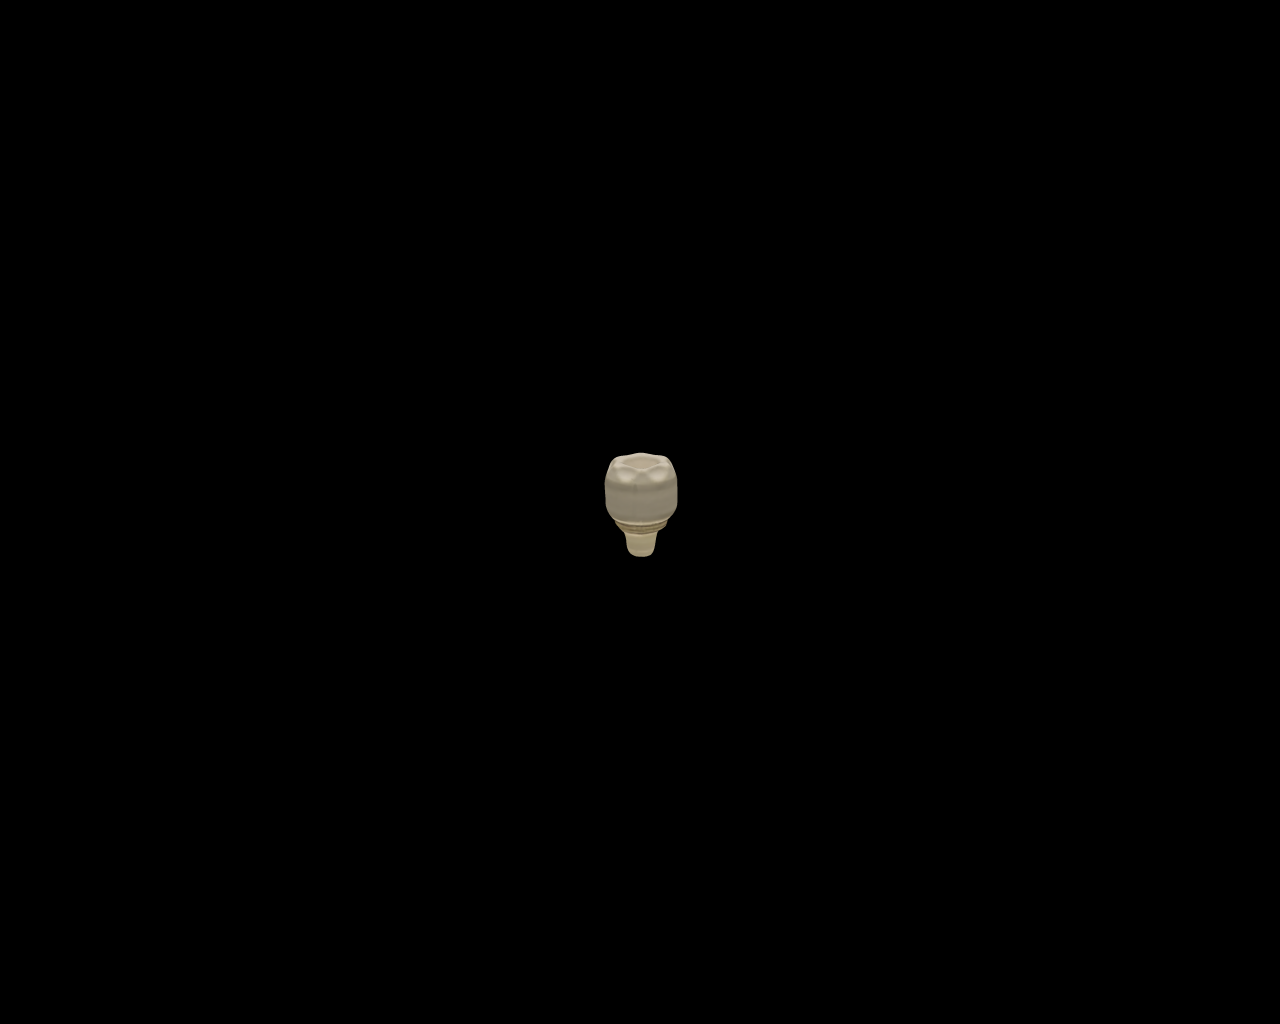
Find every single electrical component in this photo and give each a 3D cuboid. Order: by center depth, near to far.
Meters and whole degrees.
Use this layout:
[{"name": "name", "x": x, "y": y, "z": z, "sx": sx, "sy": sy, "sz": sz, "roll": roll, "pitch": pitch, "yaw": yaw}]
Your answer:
[{"name": "electrical component", "x": 0.001, "y": -0.003, "z": 0.650, "sx": 0.043, "sy": 0.062, "sz": 0.043, "roll": 0, "pitch": 19, "yaw": 0}]
